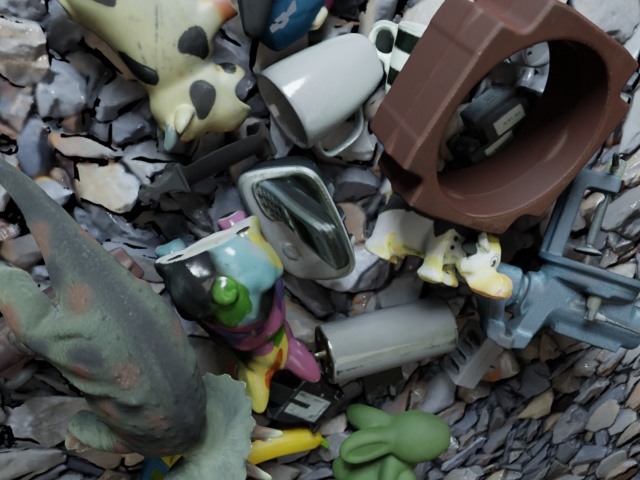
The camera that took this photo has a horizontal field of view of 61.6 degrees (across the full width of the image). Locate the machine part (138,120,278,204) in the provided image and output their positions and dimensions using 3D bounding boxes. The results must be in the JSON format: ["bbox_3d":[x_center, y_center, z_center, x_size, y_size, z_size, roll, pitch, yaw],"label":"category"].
[{"bbox_3d":[-0.111,-0.071,0.519,0.139,0.084,0.039,-28,99,-14],"label":"machine part"}]

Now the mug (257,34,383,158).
[{"bbox_3d":[0.012,-0.140,0.519,0.107,0.081,0.109,-38,118,-9],"label":"mug"}]

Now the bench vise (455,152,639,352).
[{"bbox_3d":[0.279,0.016,0.621,0.224,0.129,0.240,20,95,19],"label":"bench vise"}]

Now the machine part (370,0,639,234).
[{"bbox_3d":[0.163,-0.114,0.493,0.201,0.087,0.201,12,123,-35],"label":"machine part"}]

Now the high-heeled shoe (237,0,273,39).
[{"bbox_3d":[0.001,-0.288,0.427,0.145,0.086,0.248,0,104,-9],"label":"high-heeled shoe"}]

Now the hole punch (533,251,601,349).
[{"bbox_3d":[0.338,0.082,0.733,0.142,0.116,0.092,27,97,-30],"label":"hole punch"}]

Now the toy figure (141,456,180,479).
[{"bbox_3d":[-0.162,0.255,0.660,0.089,0.082,0.180,20,104,-39],"label":"toy figure"}]

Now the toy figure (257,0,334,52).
[{"bbox_3d":[-0.004,-0.240,0.475,0.154,0.058,0.064,-48,127,3],"label":"toy figure"}]

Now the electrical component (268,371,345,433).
[{"bbox_3d":[-0.035,0.195,0.692,0.119,0.048,0.075,28,103,-29],"label":"electrical component"}]

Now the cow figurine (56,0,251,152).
[{"bbox_3d":[-0.134,-0.163,0.452,0.127,0.086,0.194,-48,124,1],"label":"cow figurine"}]

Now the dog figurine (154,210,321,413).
[{"bbox_3d":[-0.071,0.085,0.554,0.108,0.192,0.219,-29,107,-11],"label":"dog figurine"}]

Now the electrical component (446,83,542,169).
[{"bbox_3d":[0.218,-0.109,0.621,0.115,0.058,0.134,-37,122,-1],"label":"electrical component"}]

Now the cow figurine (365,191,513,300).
[{"bbox_3d":[0.140,0.002,0.593,0.068,0.168,0.098,20,92,-62],"label":"cow figurine"}]

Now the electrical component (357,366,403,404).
[{"bbox_3d":[0.081,0.184,0.743,0.063,0.021,0.093,-18,121,-10],"label":"electrical component"}]

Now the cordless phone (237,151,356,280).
[{"bbox_3d":[-0.001,-0.001,0.524,0.089,0.184,0.146,-30,122,-9],"label":"cordless phone"}]

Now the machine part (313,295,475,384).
[{"bbox_3d":[0.083,0.125,0.682,0.243,0.079,0.079,-13,120,-14],"label":"machine part"}]

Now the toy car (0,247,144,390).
[{"bbox_3d":[-0.274,0.079,0.546,0.202,0.053,0.089,-32,119,-1],"label":"toy car"}]

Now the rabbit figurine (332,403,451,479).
[{"bbox_3d":[0.102,0.288,0.752,0.159,0.121,0.170,29,120,-8],"label":"rabbit figurine"}]

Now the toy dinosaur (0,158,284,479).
[{"bbox_3d":[-0.156,0.102,0.454,0.192,0.131,0.404,7,134,26],"label":"toy dinosaur"}]
